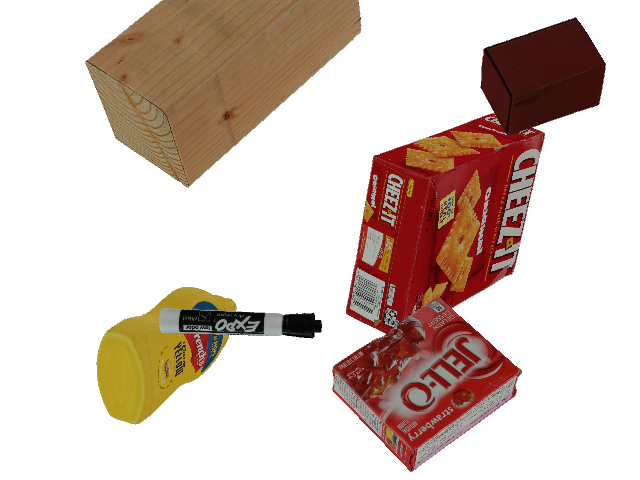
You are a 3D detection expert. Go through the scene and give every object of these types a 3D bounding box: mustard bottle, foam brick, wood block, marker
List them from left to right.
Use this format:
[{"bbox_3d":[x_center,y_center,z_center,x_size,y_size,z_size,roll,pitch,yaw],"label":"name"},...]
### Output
[{"bbox_3d":[-0.142,0.100,1.064,0.058,0.096,0.191,10,23,26],"label":"mustard bottle"},{"bbox_3d":[-0.069,-0.153,0.842,0.090,0.205,0.091,34,-25,27],"label":"wood block"},{"bbox_3d":[-0.059,0.062,0.795,0.121,0.020,0.020,2,0,6],"label":"marker"},{"bbox_3d":[0.168,-0.124,0.811,0.078,0.051,0.053,-19,-30,-5],"label":"foam brick"}]

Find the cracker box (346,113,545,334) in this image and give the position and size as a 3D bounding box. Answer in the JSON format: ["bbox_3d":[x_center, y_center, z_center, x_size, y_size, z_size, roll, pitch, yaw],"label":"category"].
[{"bbox_3d":[0.124,-0.019,1.021,0.072,0.164,0.213,26,30,32],"label":"cracker box"}]

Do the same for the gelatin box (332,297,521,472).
[{"bbox_3d":[0.063,0.083,0.637,0.089,0.030,0.073,-31,55,-24],"label":"gelatin box"}]
